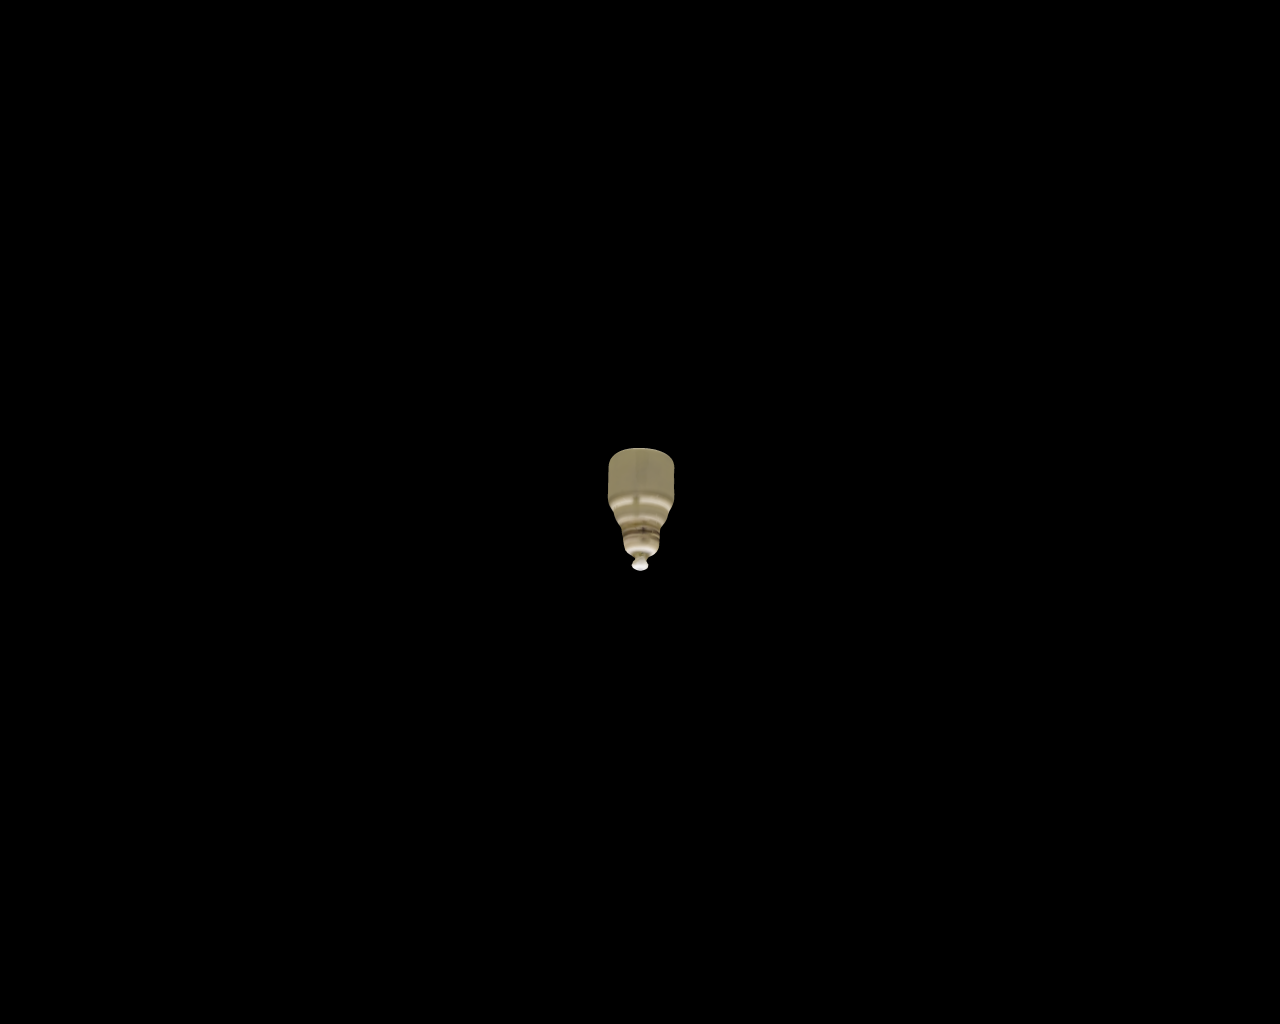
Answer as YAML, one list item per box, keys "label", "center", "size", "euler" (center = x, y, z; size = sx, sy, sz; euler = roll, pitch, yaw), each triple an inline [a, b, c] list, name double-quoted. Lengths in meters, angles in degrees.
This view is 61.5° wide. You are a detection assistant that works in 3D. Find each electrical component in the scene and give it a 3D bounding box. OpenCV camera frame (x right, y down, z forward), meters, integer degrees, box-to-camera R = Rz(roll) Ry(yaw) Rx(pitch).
- label: "electrical component"
  center: [0.001, -0.003, 0.650]
  size: [0.040, 0.078, 0.040]
  euler: [0, -20, 0]
